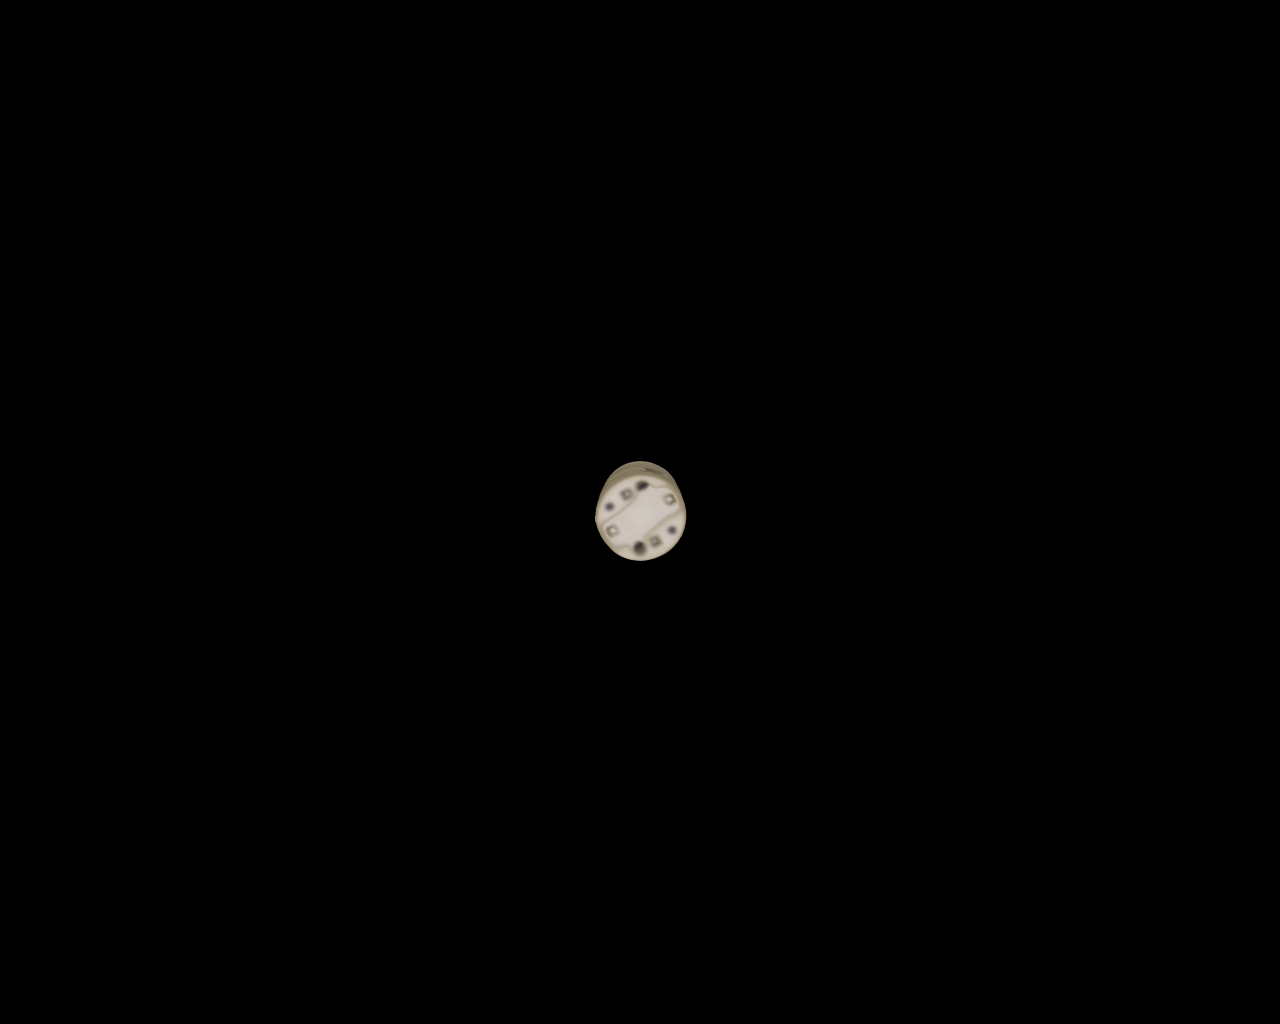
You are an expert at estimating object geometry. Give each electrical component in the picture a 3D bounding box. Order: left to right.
[{"bbox_3d":[0.001,-0.003,0.650,0.055,0.055,0.047,0,16,0],"label":"electrical component"}]
